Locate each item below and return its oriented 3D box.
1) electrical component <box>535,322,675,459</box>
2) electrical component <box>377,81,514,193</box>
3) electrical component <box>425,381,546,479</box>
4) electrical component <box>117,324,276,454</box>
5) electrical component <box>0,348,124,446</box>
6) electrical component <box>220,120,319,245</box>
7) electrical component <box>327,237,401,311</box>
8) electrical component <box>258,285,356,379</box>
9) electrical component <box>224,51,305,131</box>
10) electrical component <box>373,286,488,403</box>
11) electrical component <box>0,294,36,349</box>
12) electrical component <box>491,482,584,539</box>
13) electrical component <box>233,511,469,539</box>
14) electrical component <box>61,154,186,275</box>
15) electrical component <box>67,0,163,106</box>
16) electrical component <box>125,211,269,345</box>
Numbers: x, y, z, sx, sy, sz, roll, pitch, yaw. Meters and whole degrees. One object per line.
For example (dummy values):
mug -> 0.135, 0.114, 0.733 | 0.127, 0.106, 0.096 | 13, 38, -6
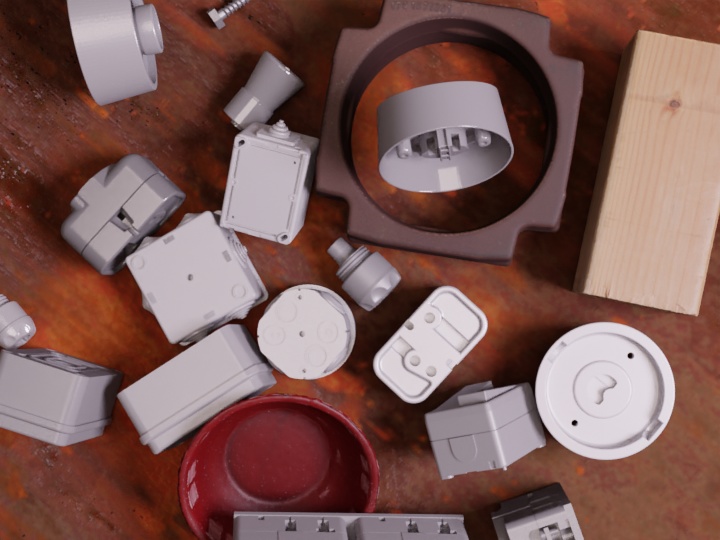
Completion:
electrical component -> 0.195, 0.095, 0.873 | 0.108, 0.060, 0.108 | 0, 89, 5
electrical component -> 0.060, -0.098, 0.786 | 0.099, 0.099, 0.064 | -8, 82, 5
electrical component -> 0.104, 0.123, 0.867 | 0.062, 0.096, 0.061 | -16, 88, 34
electrical component -> -0.133, 0.098, 0.892 | 0.113, 0.078, 0.057 | -33, 84, 4
electrical component -> -0.251, 0.103, 0.885 | 0.078, 0.113, 0.057 | 17, 88, 5
electrical component -> -0.071, -0.079, 0.886 | 0.062, 0.061, 0.096 | 15, 112, 5
electrical component -> 0.000, 0.000, 0.899 | 0.062, 0.043, 0.043 | 44, 93, 5
electrical component -> -0.045, 0.052, 0.898 | 0.080, 0.051, 0.080 | 0, 89, 5
electrical component -> -0.084, -0.146, 0.910 | 0.044, 0.044, 0.065 | 42, 97, 4
electrical component -> 0.058, 0.060, 0.885 | 0.054, 0.059, 0.095 | 43, 93, 4
electrical component -> -0.311, 0.038, 0.930 | 0.035, 0.035, 0.061 | -42, 84, 3
electrical component -> 0.160, 0.258, 0.859 | 0.062, 0.089, 0.150 | -20, 88, 4
electrical component -> -0.009, 0.255, 0.855 | 0.186, 0.060, 0.105 | 2, 108, -6
electrical component -> -0.204, -0.050, 0.912 | 0.059, 0.054, 0.095 | 43, 93, 4
electrical component -> -0.197, -0.195, 0.889 | 0.060, 0.108, 0.108 | -11, 88, -2
electrical component -> -0.138, 0.007, 0.908 | 0.100, 0.048, 0.099 | -30, 87, 4
